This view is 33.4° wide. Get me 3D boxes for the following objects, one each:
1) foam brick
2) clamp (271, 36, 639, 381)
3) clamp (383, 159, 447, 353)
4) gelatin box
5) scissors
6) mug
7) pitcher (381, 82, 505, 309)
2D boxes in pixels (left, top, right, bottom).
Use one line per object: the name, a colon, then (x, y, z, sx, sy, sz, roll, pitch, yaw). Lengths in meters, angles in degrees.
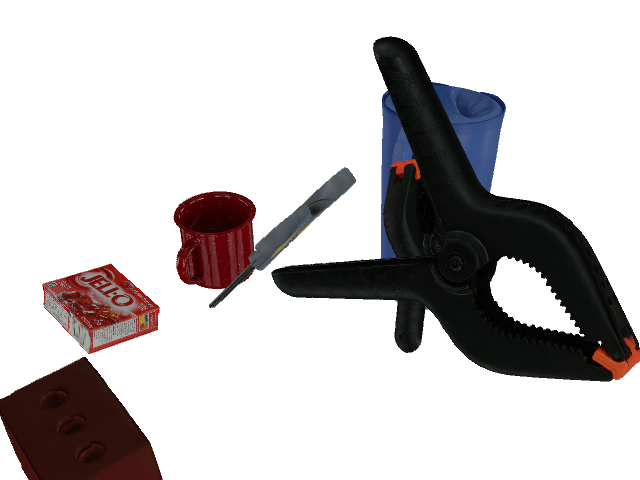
foam brick: (-0.118, 0.108, 0.531, 0.052, 0.051, 0.078, -27, 42, -24)
clamp: (0.078, -0.002, 0.566, 0.210, 0.165, 0.036, 29, 25, 25)
clamp: (0.088, 0.015, 0.968, 0.039, 0.171, 0.120, -12, 13, 34)
gelatin box: (-0.202, 0.060, 0.980, 0.073, 0.030, 0.089, -18, 39, -36)
scissors: (-0.048, 0.015, 0.798, 0.202, 0.016, 0.096, -42, -1, 33)
mug: (-0.124, 0.008, 1.216, 0.093, 0.081, 0.117, 15, 38, 24)
pitcher: (0.123, -0.044, 1.193, 0.149, 0.243, 0.145, -6, 28, -16)
